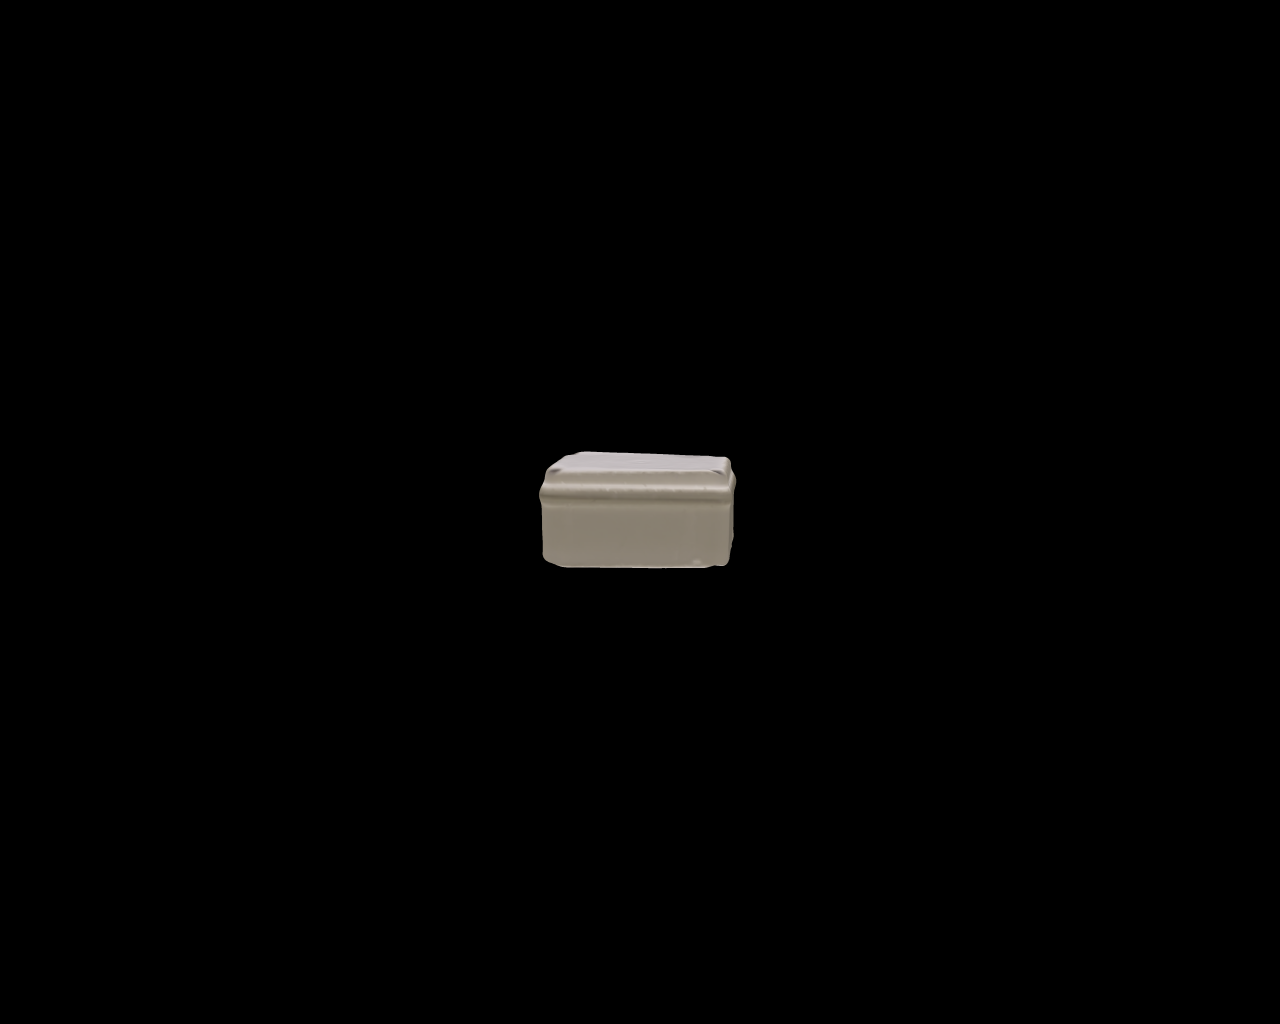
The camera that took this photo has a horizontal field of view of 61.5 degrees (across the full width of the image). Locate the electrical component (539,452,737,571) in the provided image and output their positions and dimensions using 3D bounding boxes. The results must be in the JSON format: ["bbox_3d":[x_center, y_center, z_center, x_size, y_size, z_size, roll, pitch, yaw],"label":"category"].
[{"bbox_3d":[0.001,-0.003,0.650,0.113,0.057,0.078,1,12,7],"label":"electrical component"}]
